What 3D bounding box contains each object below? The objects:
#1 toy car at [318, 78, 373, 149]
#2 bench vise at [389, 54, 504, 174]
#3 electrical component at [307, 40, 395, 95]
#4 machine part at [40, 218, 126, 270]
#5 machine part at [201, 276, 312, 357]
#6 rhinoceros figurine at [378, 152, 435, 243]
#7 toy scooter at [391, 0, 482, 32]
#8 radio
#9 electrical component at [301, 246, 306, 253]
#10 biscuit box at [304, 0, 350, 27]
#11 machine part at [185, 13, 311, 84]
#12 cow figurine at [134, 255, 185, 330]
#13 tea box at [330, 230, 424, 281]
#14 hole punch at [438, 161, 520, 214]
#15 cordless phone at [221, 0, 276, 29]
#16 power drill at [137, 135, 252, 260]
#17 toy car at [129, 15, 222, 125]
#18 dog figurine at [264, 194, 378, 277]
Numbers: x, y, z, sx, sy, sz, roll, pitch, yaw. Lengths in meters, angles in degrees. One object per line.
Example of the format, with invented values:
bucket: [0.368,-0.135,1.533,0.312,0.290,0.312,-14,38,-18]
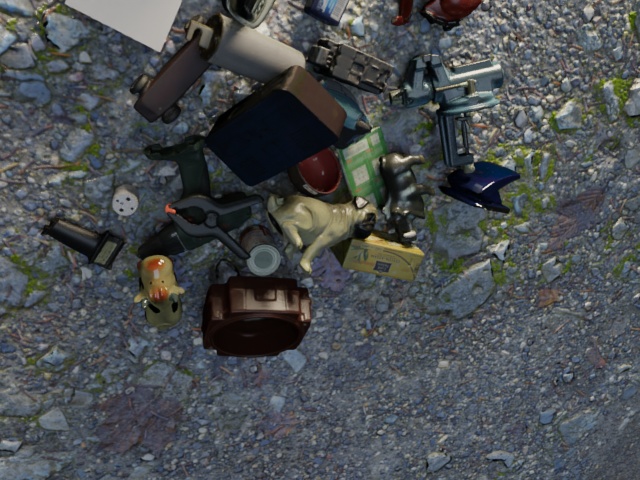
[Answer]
toy car: [0.017,-0.240,0.979,0.161,0.109,0.103,15,65,-26]
bench vise: [0.251,-0.240,1.037,0.224,0.129,0.240,-16,108,-10]
electrical component: [0.047,-0.308,0.954,0.134,0.115,0.058,16,102,-21]
machine part: [-0.437,0.002,0.990,0.139,0.039,0.084,26,111,-25]
machine part: [-0.128,0.158,1.065,0.201,0.087,0.201,4,145,-18]
rhinoceros figurine: [0.170,-0.086,1.086,0.112,0.073,0.190,-28,117,-27]
toy scooter: [0.198,-0.433,0.967,0.184,0.075,0.135,19,105,-19]
radio: [-0.081,-0.188,0.919,0.230,0.073,0.131,-22,127,39]
electrical component: [-0.002,-0.003,1.093,0.094,0.063,0.021,-28,103,-4]
biscuit box: [0.042,-0.471,0.914,0.059,0.063,0.202,21,105,-23]
machine part: [-0.111,-0.310,0.901,0.243,0.079,0.079,11,110,-40]
cow figurine: [-0.294,0.097,0.983,0.085,0.127,0.194,-10,143,-17]
tea box: [0.118,0.024,1.121,0.169,0.098,0.068,12,109,-18]
hole punch: [0.334,-0.114,1.111,0.116,0.142,0.092,2,114,-31]
cordless phone: [-0.093,-0.409,0.834,0.088,0.184,0.146,29,102,-20]
power drill: [-0.253,-0.077,0.986,0.232,0.086,0.207,-17,111,-7]
toy car: [-0.236,-0.287,0.917,0.202,0.053,0.089,-47,127,2]
dog figurine: [0.008,-0.051,0.993,0.190,0.121,0.172,-36,137,-14]
